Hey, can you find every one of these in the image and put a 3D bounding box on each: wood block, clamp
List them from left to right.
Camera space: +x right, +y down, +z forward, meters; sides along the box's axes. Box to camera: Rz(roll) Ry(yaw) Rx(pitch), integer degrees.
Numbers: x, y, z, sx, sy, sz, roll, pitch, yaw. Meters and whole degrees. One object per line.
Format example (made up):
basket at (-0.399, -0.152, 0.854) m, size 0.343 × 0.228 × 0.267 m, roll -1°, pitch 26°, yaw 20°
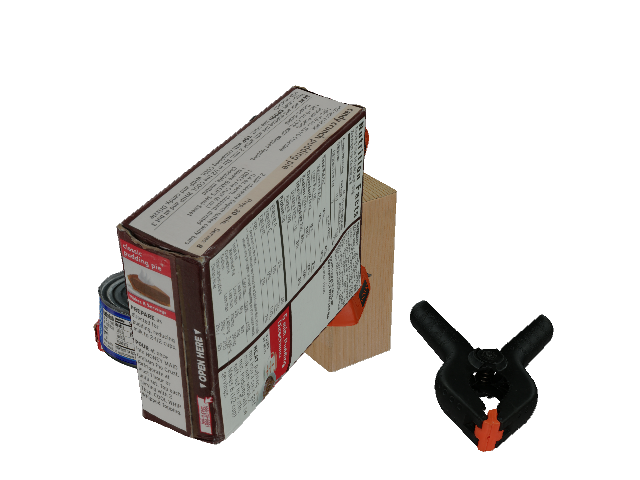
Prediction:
wood block at (0.023, 0.033, 1.222) m, size 0.090 × 0.206 × 0.090 m, roll -17°, pitch 32°, yaw -29°
clamp at (0.141, 0.102, 0.851) m, size 0.120 × 0.039 × 0.171 m, roll -3°, pitch 32°, yaw -2°

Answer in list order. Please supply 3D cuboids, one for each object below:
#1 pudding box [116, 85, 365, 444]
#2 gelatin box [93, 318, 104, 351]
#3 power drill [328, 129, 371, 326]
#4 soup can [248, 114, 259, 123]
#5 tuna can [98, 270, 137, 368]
pudding box at (-0.024, 0.007, 0.400) m, size 0.039 × 0.090 × 0.113 m, roll 18°, pitch 40°, yaw 23°
gelatin box at (-0.140, 0.070, 0.921) m, size 0.089 × 0.030 × 0.073 m, roll 3°, pitch 21°, yaw 12°
power drill at (0.016, -0.015, 1.040) m, size 0.057 × 0.188 × 0.184 m, roll 4°, pitch 21°, yaw 10°
soup can at (-0.024, -0.036, 0.783) m, size 0.068 × 0.102 × 0.068 m, roll 7°, pitch 25°, yaw -3°
tuna can at (-0.081, 0.042, 0.598) m, size 0.086 × 0.034 × 0.086 m, roll 3°, pitch 18°, yaw -1°
